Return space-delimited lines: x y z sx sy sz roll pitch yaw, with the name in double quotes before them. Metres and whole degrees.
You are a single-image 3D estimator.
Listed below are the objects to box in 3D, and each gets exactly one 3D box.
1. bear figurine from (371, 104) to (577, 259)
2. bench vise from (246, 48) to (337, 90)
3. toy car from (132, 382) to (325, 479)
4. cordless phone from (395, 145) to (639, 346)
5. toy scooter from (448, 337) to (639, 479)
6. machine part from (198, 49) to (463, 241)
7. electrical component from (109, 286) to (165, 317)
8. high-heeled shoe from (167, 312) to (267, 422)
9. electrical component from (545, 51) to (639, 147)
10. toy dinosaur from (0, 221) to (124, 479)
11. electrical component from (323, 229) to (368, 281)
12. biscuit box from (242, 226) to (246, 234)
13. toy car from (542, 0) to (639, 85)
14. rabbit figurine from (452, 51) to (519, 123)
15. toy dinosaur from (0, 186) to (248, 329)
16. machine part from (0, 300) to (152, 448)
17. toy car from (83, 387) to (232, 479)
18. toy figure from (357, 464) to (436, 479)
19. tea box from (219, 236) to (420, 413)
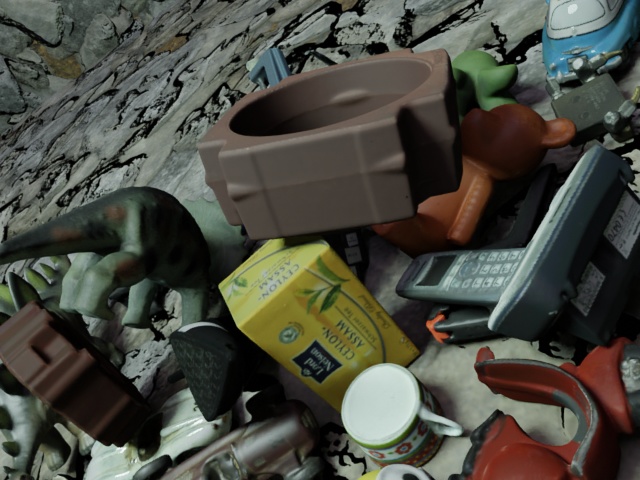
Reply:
"bear figurine" 0.136 -0.071 0.529 0.196 0.132 0.120 -50 33 12
"bench vise" -0.043 -0.168 0.675 0.223 0.129 0.241 -48 46 35
"toy car" -0.090 0.212 0.489 0.202 0.053 0.089 -32 75 8
"cordless phone" 0.151 0.007 0.438 0.146 0.088 0.184 -54 23 -19
"toy scooter" 0.147 0.135 0.369 0.135 0.075 0.184 15 60 48
"machine part" 0.016 -0.086 0.459 0.201 0.087 0.201 -8 29 17
"electrical component" -0.274 0.057 0.820 0.048 0.074 0.119 -28 36 17
"high-heeled shoe" -0.067 0.098 0.516 0.145 0.086 0.249 -26 -1 -29
"electrical component" 0.278 -0.142 0.546 0.078 0.045 0.102 -19 57 27
"toy dinosaur" -0.366 0.133 0.717 0.105 0.198 0.472 -33 33 3
"electrical component" -0.001 -0.002 0.586 0.058 0.115 0.134 -15 83 31
"biscuit box" -0.053 -0.065 0.756 0.203 0.062 0.059 -15 45 31
"toy car" 0.300 -0.257 0.609 0.109 0.102 0.161 0 51 43
"rabbit figurine" 0.164 -0.181 0.646 0.170 0.121 0.159 -40 38 -24
"toy dinosaur" -0.200 0.007 0.624 0.131 0.404 0.192 6 74 14
"machine part" -0.254 0.136 0.559 0.056 0.179 0.180 -47 37 -20
"toy car" -0.181 0.223 0.582 0.202 0.056 0.074 -30 38 14
"toy figure" 0.065 0.230 0.340 0.089 0.082 0.180 -32 40 9
"tea box" 0.004 0.072 0.478 0.098 0.169 0.068 -43 37 0
